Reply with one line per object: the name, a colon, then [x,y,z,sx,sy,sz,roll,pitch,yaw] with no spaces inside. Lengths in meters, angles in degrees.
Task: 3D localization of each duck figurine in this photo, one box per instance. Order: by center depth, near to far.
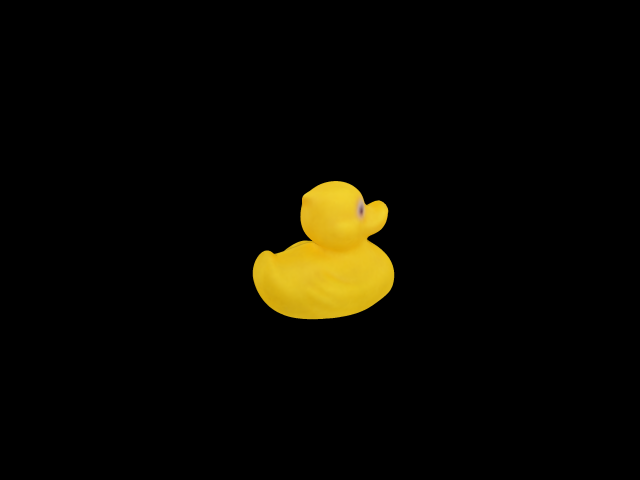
duck figurine: [0.004,0.001,0.400,0.105,0.086,0.077,-11,32,-18]
